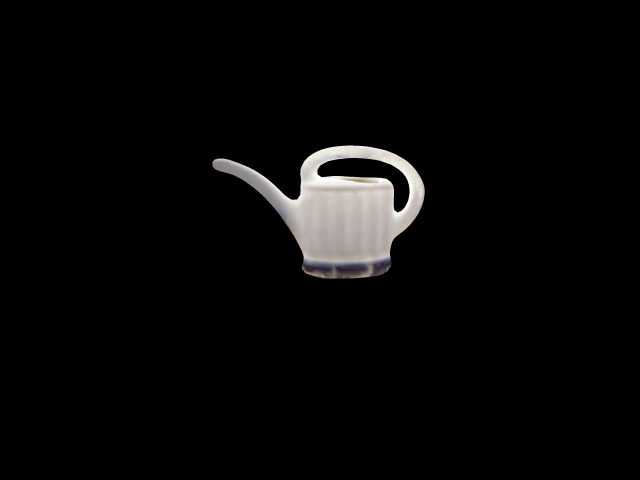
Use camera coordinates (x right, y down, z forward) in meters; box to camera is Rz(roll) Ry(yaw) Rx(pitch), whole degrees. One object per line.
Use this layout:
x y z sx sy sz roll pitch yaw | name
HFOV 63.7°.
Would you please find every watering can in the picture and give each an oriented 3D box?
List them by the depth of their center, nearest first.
0.003 -0.043 0.850 0.348 0.222 0.105 -1 10 -7 | watering can
